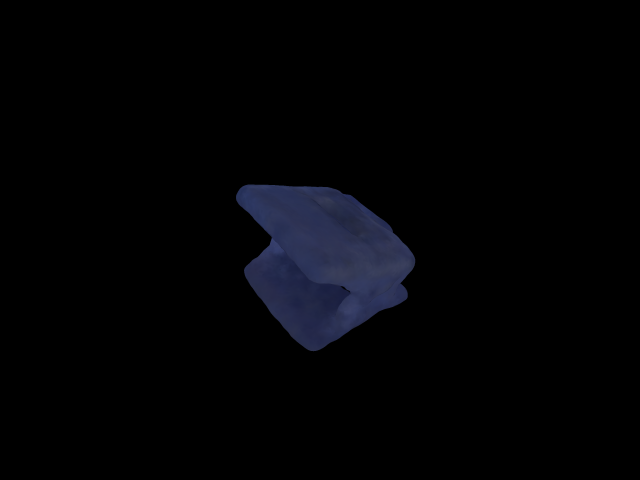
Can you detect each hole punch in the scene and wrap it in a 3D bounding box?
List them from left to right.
[{"bbox_3d":[0.004,0.001,0.400,0.101,0.091,0.108,-26,49,-25],"label":"hole punch"}]
